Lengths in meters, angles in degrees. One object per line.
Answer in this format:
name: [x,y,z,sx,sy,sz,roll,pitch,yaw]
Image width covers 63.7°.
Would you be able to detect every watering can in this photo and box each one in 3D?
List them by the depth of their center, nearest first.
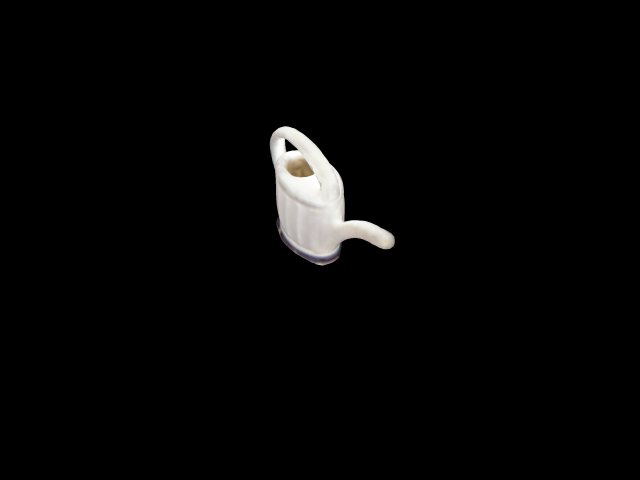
watering can: [0.003,-0.043,0.850,0.105,0.219,0.354,-22,50,-20]
